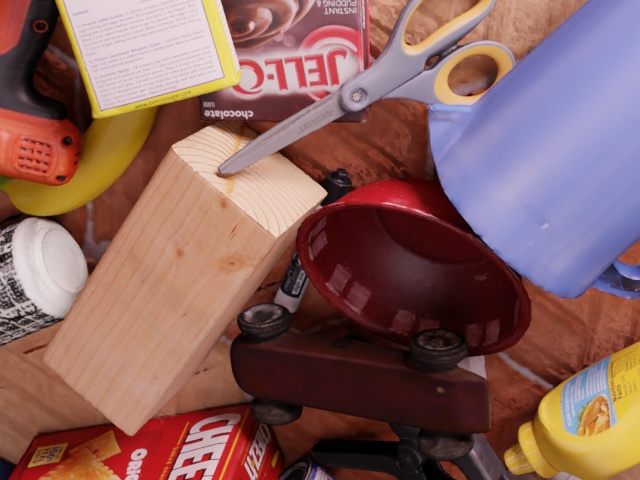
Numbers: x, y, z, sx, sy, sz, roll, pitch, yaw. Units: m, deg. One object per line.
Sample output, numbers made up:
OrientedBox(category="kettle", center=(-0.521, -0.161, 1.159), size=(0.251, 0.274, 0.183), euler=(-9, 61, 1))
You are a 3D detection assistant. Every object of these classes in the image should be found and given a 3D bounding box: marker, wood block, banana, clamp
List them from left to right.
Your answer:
OrientedBox(category="banana", center=(-0.161, -0.071, 0.745), size=(0.198, 0.037, 0.069), euler=(-36, 105, 27))
OrientedBox(category="wood block", center=(-0.098, 0.027, 0.744), size=(0.090, 0.090, 0.206), euler=(40, 120, 5))
OrientedBox(category="marker", center=(-0.005, 0.001, 0.758), size=(0.020, 0.020, 0.121), euler=(23, 120, 0))
OrientedBox(category="clamp", center=(0.069, 0.143, 0.784), size=(0.172, 0.039, 0.120), euler=(19, 125, 27))

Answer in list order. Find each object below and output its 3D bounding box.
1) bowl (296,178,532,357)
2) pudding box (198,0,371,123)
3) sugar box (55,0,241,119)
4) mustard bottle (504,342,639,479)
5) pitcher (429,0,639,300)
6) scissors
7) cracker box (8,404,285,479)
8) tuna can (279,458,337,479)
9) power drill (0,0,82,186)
OrientedBox(category="bowl", center=(0.068, 0.010, 0.705), size=(0.162, 0.055, 0.162), euler=(19, 147, 12))
OrientedBox(category="pudding box", center=(-0.024, -0.122, 0.684), size=(0.113, 0.039, 0.090), euler=(2, 118, 11))
OrientedBox(category="sugar box", center=(-0.114, -0.167, 0.626), size=(0.093, 0.048, 0.176), euler=(-14, 107, 3))
OrientedBox(category="mustard bottle", center=(0.208, 0.113, 0.725), size=(0.192, 0.096, 0.058), euler=(-33, 108, 26))
OrientedBox(category="pitcher", center=(0.196, -0.082, 0.610), size=(0.243, 0.149, 0.145), euler=(-45, 57, 25))
OrientedBox(category="scissors", center=(0.040, -0.083, 0.668), size=(0.202, 0.016, 0.096), euler=(-43, 114, 8))
OrientedBox(category="cracker box", center=(-0.152, 0.211, 0.823), size=(0.214, 0.164, 0.072), euler=(-12, 117, 19))
OrientedBox(category="tuna can", center=(-0.022, 0.214, 0.840), size=(0.033, 0.086, 0.086), euler=(41, 119, -8))
OrientedBox(category="power drill", center=(-0.233, -0.138, 0.685), size=(0.184, 0.057, 0.188), euler=(13, 109, -7))
